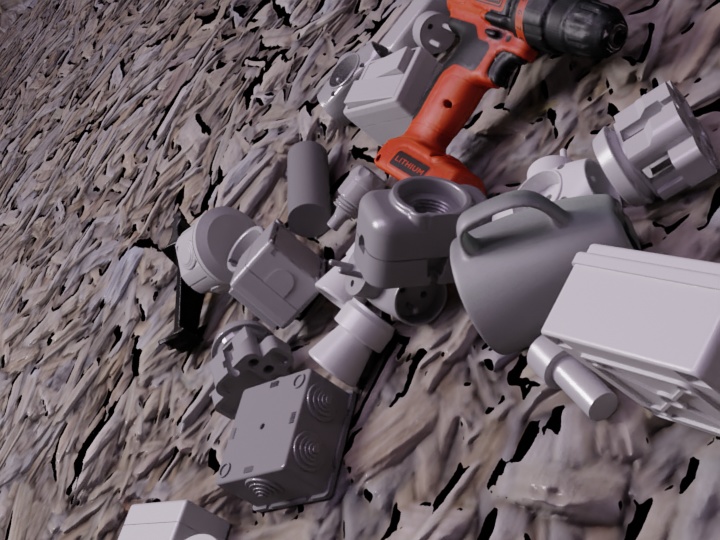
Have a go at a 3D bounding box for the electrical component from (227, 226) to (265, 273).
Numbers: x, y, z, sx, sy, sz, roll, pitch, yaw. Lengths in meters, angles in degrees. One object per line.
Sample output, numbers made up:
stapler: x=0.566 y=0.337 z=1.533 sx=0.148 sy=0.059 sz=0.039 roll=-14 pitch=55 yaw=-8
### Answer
electrical component: x=-0.090 y=-0.008 z=0.999 sx=0.055 sy=0.047 sz=0.055 roll=-35 pitch=35 yaw=29

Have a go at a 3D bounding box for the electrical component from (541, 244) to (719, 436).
electrical component: x=0.167 y=0.041 z=0.533 sx=0.109 sy=0.109 sz=0.056 roll=14 pitch=73 yaw=58

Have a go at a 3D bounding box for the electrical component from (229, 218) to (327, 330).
electrical component: x=-0.071 y=0.003 z=0.931 sx=0.061 sy=0.062 sz=0.096 roll=-47 pitch=11 yaw=11

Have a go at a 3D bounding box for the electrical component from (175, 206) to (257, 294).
electrical component: x=-0.135 y=-0.017 z=1.040 sx=0.051 sy=0.080 sz=0.080 roll=-27 pitch=39 yaw=46

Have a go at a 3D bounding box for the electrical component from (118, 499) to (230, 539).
electrical component: x=-0.154 y=0.227 z=0.847 sx=0.083 sy=0.047 sz=0.075 roll=-17 pitch=46 yaw=46

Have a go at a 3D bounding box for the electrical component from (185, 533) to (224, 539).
electrical component: x=-0.116 y=0.241 z=0.765 sx=0.108 sy=0.060 sz=0.108 roll=-35 pitch=35 yaw=29

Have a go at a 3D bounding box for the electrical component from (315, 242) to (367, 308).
electrical component: x=0.000 y=0.000 z=0.874 sx=0.065 sy=0.044 sz=0.044 roll=-53 pitch=30 yaw=-8

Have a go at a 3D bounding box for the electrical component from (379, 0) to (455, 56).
electrical component: x=0.065 y=-0.226 z=1.012 sx=0.077 sy=0.043 sz=0.079 roll=-51 pitch=30 yaw=5

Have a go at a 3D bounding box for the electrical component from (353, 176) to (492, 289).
electrical component: x=0.047 y=-0.028 z=0.765 sx=0.053 sy=0.095 sz=0.059 roll=-118 pitch=28 yaw=-51

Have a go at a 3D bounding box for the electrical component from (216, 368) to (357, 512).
electrical component: x=-0.057 y=0.128 z=0.812 sx=0.100 sy=0.048 sz=0.099 roll=-22 pitch=42 yaw=42

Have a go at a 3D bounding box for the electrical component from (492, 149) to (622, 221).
electrical component: x=0.133 y=-0.052 z=0.738 sx=0.077 sy=0.044 sz=0.079 roll=-31 pitch=37 yaw=34

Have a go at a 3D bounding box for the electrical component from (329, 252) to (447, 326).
electrical component: x=0.015 y=0.004 z=0.811 sx=0.077 sy=0.079 sz=0.044 roll=42 pitch=115 yaw=60

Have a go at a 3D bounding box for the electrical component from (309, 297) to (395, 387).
electrical component: x=-0.005 y=0.055 z=0.820 sx=0.055 sy=0.045 sz=0.045 roll=-53 pitch=30 yaw=0

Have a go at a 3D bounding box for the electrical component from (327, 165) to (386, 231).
electrical component: x=-0.006 y=-0.061 z=0.951 sx=0.061 sy=0.035 sz=0.035 roll=-51 pitch=30 yaw=8

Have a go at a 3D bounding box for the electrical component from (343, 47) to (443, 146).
electrical component: x=0.030 y=-0.157 z=0.972 sx=0.096 sy=0.061 sz=0.061 roll=-3 pitch=57 yaw=53

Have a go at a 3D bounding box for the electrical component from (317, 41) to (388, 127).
electrical component: x=-0.003 y=-0.193 z=1.073 sx=0.077 sy=0.044 sz=0.079 roll=-42 pitch=32 yaw=20

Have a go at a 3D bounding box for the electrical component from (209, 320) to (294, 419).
electrical component: x=-0.094 y=0.079 z=0.907 sx=0.078 sy=0.058 sz=0.057 roll=-45 pitch=34 yaw=14

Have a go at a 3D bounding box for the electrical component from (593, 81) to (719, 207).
electrical component: x=0.185 y=-0.076 z=0.679 sx=0.057 sy=0.058 sz=0.078 roll=-33 pitch=36 yaw=26
